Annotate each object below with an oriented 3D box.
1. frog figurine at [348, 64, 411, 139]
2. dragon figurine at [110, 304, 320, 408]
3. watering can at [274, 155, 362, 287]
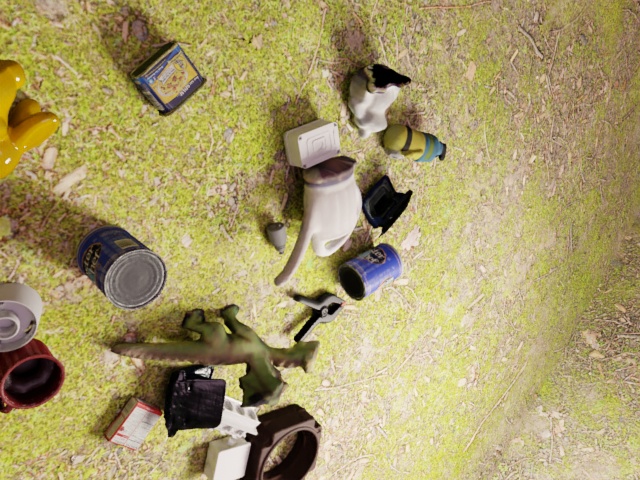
[{"bbox_3d":[0.120,-0.320,1.190,0.139,0.123,0.156,-41,166,-34],"label":"frog figurine"},{"bbox_3d":[-0.170,0.242,1.018,0.411,0.245,0.120,-5,115,-43],"label":"dragon figurine"},{"bbox_3d":[0.003,-0.057,1.134,0.353,0.104,0.220,-39,131,-49],"label":"watering can"}]
